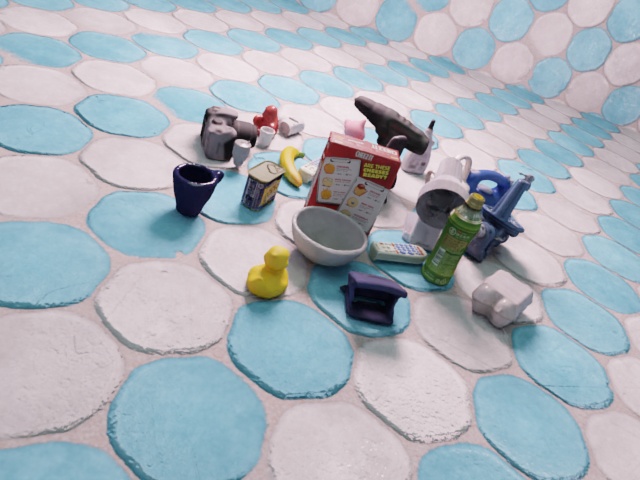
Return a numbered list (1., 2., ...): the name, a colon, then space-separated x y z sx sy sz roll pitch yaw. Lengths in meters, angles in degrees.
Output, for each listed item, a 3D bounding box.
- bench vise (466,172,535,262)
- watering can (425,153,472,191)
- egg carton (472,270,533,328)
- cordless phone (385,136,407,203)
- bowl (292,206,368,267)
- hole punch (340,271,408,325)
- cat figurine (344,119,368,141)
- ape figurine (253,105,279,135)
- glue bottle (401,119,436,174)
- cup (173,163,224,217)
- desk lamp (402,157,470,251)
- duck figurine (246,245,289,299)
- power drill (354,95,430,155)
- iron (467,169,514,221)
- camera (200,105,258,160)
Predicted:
1. bench vise: 0.454 -0.054 1.412 0.121 0.220 0.208 29 33 12
2. watering can: 0.344 -0.133 1.488 0.172 0.194 0.101 33 34 18
3. egg carton: 0.399 0.126 1.255 0.107 0.069 0.151 38 36 23
4. cordless phone: 0.141 -0.187 1.456 0.148 0.185 0.094 -13 45 -42
5. bowl: 0.011 0.004 1.203 0.167 0.075 0.167 15 33 -10
6. hole punch: 0.103 0.096 1.107 0.109 0.091 0.101 14 33 -12
7. cat figurine: 0.106 -0.292 1.653 0.067 0.118 0.127 4 36 -26
8. ape figurine: -0.144 -0.333 1.591 0.076 0.092 0.077 -4 40 -34
9. glue bottle: 0.304 -0.279 1.699 0.078 0.173 0.037 9 34 -19
10. cup: -0.254 -0.100 1.182 0.091 0.095 0.118 40 36 26
11. desk lamp: 0.274 -0.080 1.351 0.118 0.213 0.203 21 32 0
12. duck figurine: -0.089 0.052 1.064 0.077 0.086 0.105 28 33 11
13. power drill: 0.169 -0.259 1.557 0.229 0.208 0.075 22 32 1
14. iron: 0.470 -0.141 1.622 0.259 0.141 0.118 1 38 -30
15. camera: -0.225 -0.274 1.448 0.137 0.101 0.143 7 35 -22
